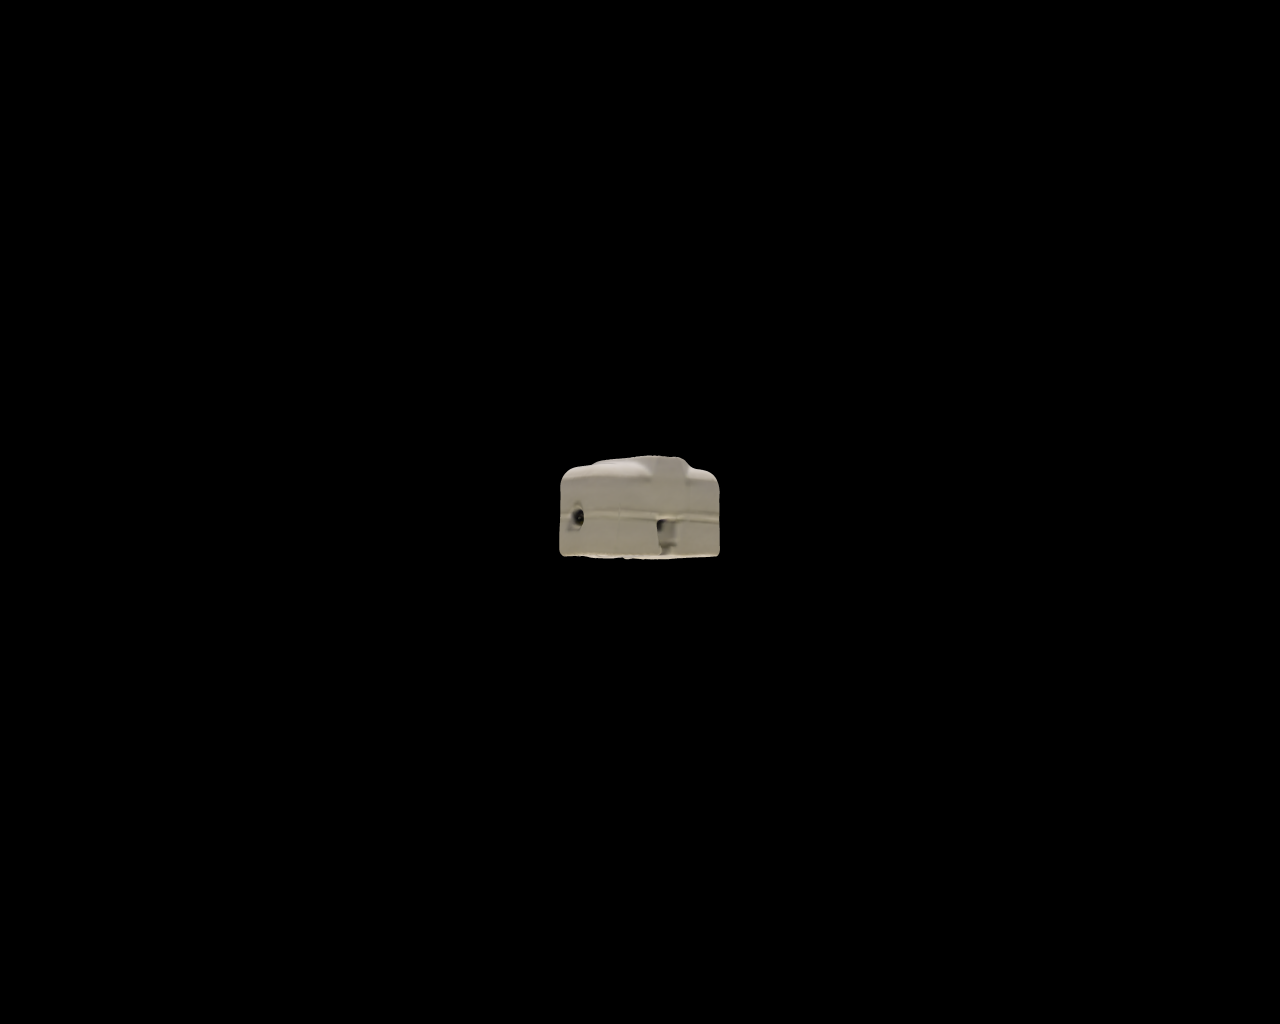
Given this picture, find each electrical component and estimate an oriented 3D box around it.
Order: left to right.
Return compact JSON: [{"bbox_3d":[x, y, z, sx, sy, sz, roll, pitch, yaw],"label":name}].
[{"bbox_3d":[0.001,-0.003,0.650,0.095,0.059,0.053,3,-5,-37],"label":"electrical component"}]
